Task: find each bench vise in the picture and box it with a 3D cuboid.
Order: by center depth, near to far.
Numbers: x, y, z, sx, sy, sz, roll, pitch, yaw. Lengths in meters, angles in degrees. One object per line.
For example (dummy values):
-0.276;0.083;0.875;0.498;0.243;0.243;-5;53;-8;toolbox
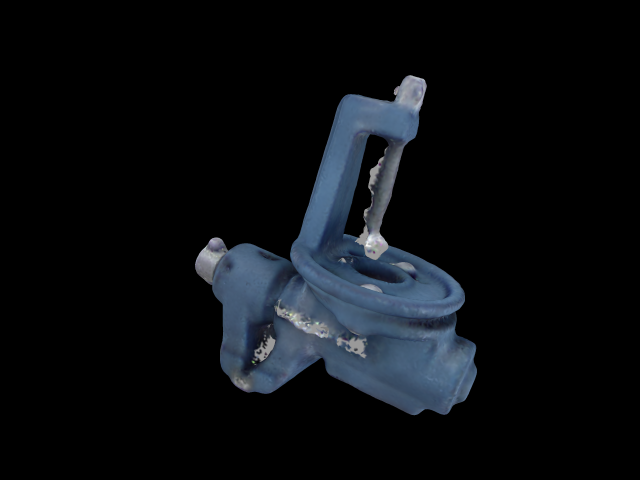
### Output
0.002;0.004;0.388;0.207;0.220;0.121;1;10;7;bench vise
